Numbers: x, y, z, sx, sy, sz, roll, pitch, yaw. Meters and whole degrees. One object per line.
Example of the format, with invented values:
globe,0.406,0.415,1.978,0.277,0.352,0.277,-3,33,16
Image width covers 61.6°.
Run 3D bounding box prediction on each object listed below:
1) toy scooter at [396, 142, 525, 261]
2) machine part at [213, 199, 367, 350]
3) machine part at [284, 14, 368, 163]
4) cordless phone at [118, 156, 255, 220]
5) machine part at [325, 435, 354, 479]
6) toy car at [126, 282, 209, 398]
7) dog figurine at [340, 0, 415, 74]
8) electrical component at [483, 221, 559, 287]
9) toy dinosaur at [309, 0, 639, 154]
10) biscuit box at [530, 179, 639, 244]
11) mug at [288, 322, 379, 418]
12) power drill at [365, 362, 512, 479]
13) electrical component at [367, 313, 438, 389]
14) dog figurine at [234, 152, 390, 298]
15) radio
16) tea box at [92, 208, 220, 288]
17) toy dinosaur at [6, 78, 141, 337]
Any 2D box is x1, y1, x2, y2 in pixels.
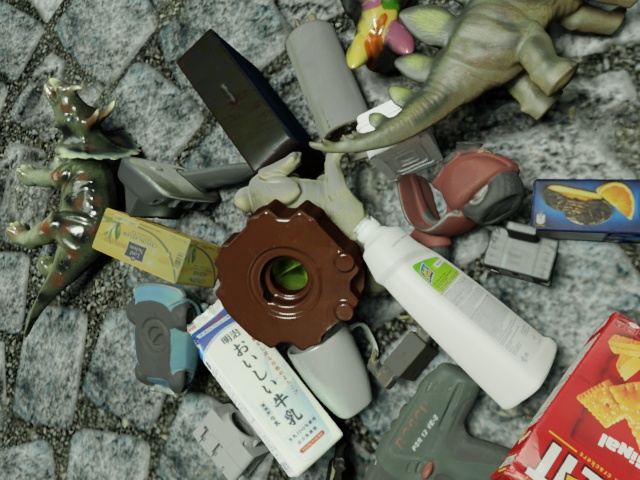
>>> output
toy scooter,0.151,-0.054,0.650,0.184,0.075,0.135,-50,50,38
machine part,-0.037,0.043,0.628,0.179,0.056,0.179,3,106,10
machine part,0.012,-0.215,0.748,0.079,0.079,0.243,-24,73,18
cordless phone,-0.175,-0.086,0.767,0.184,0.146,0.088,-8,86,25
machine part,0.021,0.319,0.660,0.039,0.084,0.138,6,92,0
toy car,-0.201,0.133,0.765,0.109,0.103,0.161,1,98,29
dog figurine,0.067,-0.326,0.695,0.109,0.191,0.219,-10,62,15
electrical component,0.224,0.016,0.595,0.075,0.119,0.047,15,87,22
toy dinosaur,0.196,-0.225,0.604,0.199,0.105,0.471,40,75,16
biscuit box,0.338,-0.031,0.585,0.203,0.059,0.062,3,82,23
mug,0.028,0.160,0.678,0.081,0.109,0.107,-14,104,61
power drill,0.162,0.273,0.606,0.208,0.086,0.232,23,90,32
electrical component,0.105,0.131,0.648,0.045,0.078,0.102,42,100,31
dog figurine,0.001,-0.004,0.672,0.172,0.121,0.190,-20,72,-8
radio,-0.092,-0.178,0.757,0.073,0.131,0.230,-40,69,13
tea box,-0.241,0.013,0.807,0.170,0.098,0.068,17,88,26
toy dinosaur,-0.393,-0.046,0.879,0.192,0.131,0.404,-3,86,23
